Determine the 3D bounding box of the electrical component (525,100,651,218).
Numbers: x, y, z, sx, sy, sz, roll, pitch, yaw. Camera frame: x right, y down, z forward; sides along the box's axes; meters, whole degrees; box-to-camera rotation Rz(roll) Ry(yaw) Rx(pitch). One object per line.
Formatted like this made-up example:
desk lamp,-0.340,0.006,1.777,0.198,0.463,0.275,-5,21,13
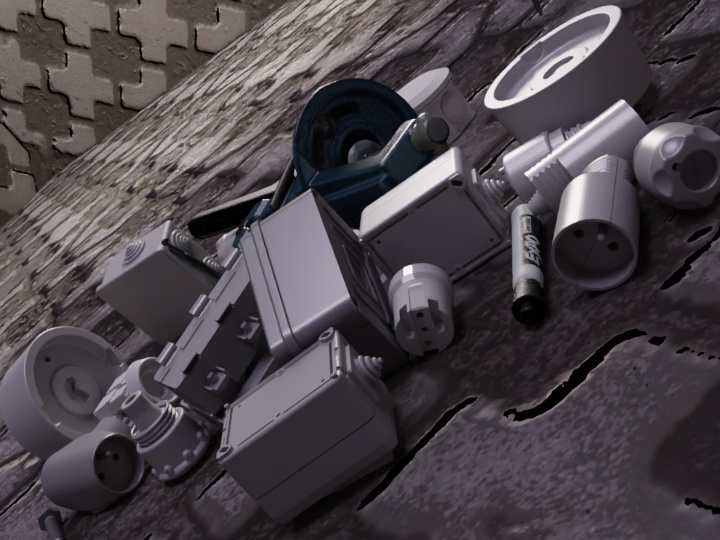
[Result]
electrical component,0.134,-0.059,0.635,0.081,0.043,0.043,-37,18,9

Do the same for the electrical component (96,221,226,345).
electrical component,-0.180,0.012,0.998,0.100,0.100,0.048,-30,34,27

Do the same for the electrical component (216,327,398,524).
electrical component,-0.021,0.082,0.579,0.096,0.061,0.061,-36,18,11

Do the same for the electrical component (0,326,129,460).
electrical component,-0.246,0.108,0.892,0.060,0.108,0.108,-36,18,31

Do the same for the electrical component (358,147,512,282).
electrical component,0.054,-0.034,0.703,0.096,0.061,0.061,-34,19,17

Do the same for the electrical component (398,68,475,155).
electrical component,0.058,-0.138,0.957,0.080,0.051,0.080,-35,19,14

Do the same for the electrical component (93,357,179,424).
electrical component,-0.177,0.101,0.868,0.055,0.048,0.066,-37,17,33

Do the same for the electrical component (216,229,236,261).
electrical component,-0.109,-0.028,1.053,0.061,0.035,0.035,-30,21,22

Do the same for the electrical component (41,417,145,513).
electrical component,-0.190,0.138,0.806,0.077,0.044,0.079,-22,25,43

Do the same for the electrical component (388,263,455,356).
electrical component,0.037,0.024,0.639,0.040,0.040,0.046,-34,25,18

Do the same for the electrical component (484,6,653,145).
electrical component,0.146,-0.121,0.730,0.108,0.060,0.108,-35,19,14

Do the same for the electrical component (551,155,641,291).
electrical component,0.129,-0.029,0.578,0.043,0.043,0.081,-29,21,31

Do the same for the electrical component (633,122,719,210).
electrical component,0.166,-0.057,0.570,0.043,0.043,0.062,-39,17,1

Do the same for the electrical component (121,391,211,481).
electrical component,-0.137,0.110,0.739,0.048,0.062,0.048,-35,19,14

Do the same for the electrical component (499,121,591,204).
electrical component,0.127,-0.071,0.682,0.078,0.040,0.040,-31,20,24

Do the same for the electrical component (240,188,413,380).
electrical component,-0.023,0.017,0.657,0.057,0.078,0.113,-33,45,12

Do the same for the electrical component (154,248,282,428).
electrical component,-0.082,0.043,0.743,0.079,0.063,0.121,9,62,56

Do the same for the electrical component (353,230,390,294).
electrical component,0.000,0.000,0.755,0.040,0.046,0.040,-35,19,14
